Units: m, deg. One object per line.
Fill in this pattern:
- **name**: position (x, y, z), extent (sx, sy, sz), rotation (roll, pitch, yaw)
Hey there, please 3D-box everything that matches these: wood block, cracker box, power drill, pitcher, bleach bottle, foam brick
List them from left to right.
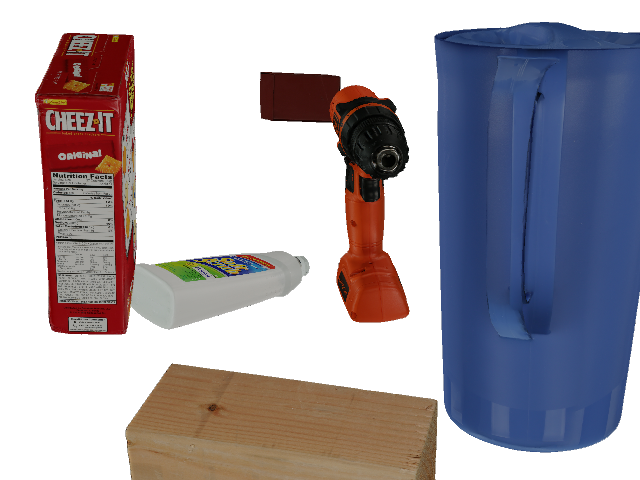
- **cracker box**: position (-0.196, -0.051, 0.912), extent (0.072, 0.214, 0.164), rotation (0, 27, -6)
- **bleach bottle**: position (-0.121, 0.052, 1.408), extent (0.250, 0.068, 0.103), rotation (-12, 28, -42)
- **wood block**: position (-0.024, 0.161, 0.774), extent (0.206, 0.090, 0.090), rotation (6, 29, 15)
- **foam brick**: position (-0.023, -0.155, 1.160), extent (0.078, 0.051, 0.053), rotation (0, 11, -18)
- **power drill**: position (0.045, -0.029, 0.913), extent (0.057, 0.188, 0.184), rotation (-3, 21, -4)
- **pitcher**: position (0.126, -0.002, 0.620), extent (0.149, 0.243, 0.145), rotation (-7, 17, -23)
